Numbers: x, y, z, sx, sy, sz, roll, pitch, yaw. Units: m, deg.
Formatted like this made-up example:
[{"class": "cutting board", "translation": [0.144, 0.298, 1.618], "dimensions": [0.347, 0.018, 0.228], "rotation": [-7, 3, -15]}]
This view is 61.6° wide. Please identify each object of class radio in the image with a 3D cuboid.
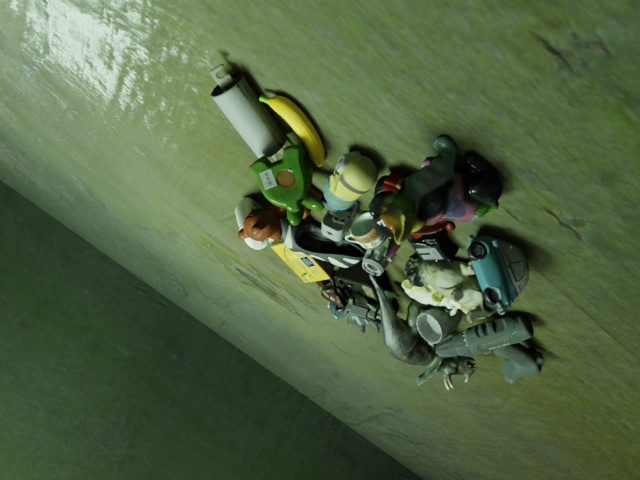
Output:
[{"class": "radio", "translation": [0.132, 0.148, 1.506], "dimensions": [0.131, 0.073, 0.229], "rotation": [16, 149, 32]}]

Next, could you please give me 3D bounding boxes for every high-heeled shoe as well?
[{"class": "high-heeled shoe", "translation": [-0.003, -0.004, 1.366], "dimensions": [0.145, 0.086, 0.248], "rotation": [-7, 145, 47]}]

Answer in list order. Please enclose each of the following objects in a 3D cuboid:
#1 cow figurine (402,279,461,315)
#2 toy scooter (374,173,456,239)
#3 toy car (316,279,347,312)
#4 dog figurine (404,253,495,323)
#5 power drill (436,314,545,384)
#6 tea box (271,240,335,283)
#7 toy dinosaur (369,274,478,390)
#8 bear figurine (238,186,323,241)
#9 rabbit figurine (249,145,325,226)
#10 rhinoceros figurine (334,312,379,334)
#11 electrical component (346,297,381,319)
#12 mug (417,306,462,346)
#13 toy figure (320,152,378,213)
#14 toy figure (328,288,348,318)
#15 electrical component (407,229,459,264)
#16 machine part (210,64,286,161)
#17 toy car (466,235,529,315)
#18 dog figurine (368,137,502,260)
[{"class": "cow figurine", "translation": [0.289, 0.137, 1.313], "dimensions": [0.168, 0.068, 0.098], "rotation": [23, 159, 27]}, {"class": "toy scooter", "translation": [0.194, -0.060, 1.067], "dimensions": [0.135, 0.075, 0.183], "rotation": [11, 150, 39]}, {"class": "toy car", "translation": [0.024, 0.142, 1.552], "dimensions": [0.089, 0.053, 0.202], "rotation": [63, 176, -23]}, {"class": "dog figurine", "translation": [0.301, 0.101, 1.228], "dimensions": [0.172, 0.121, 0.191], "rotation": [48, 165, -25]}, {"class": "power drill", "translation": [0.428, 0.268, 1.307], "dimensions": [0.232, 0.086, 0.207], "rotation": [-33, 119, 31]}, {"class": "tea box", "translation": [-0.044, 0.040, 1.500], "dimensions": [0.098, 0.068, 0.169], "rotation": [-14, 130, 39]}, {"class": "toy dinosaur", "translation": [0.237, 0.258, 1.416], "dimensions": [0.404, 0.192, 0.131], "rotation": [32, 152, -26]}, {"class": "bear figurine", "translation": [-0.091, -0.055, 1.262], "dimensions": [0.132, 0.196, 0.120], "rotation": [41, 150, -19]}, {"class": "rabbit figurine", "translation": [-0.053, -0.121, 1.150], "dimensions": [0.159, 0.121, 0.170], "rotation": [60, -171, -3]}, {"class": "rhinoceros figurine", "translation": [0.119, 0.235, 1.677], "dimensions": [0.190, 0.073, 0.112], "rotation": [-1, 140, 49]}, {"class": "electrical component", "translation": [0.122, 0.187, 1.457], "dimensions": [0.102, 0.045, 0.078], "rotation": [12, 177, 43]}, {"class": "mug", "translation": [0.310, 0.213, 1.357], "dimensions": [0.081, 0.107, 0.109], "rotation": [25, 129, 47]}, {"class": "toy figure", "translation": [0.060, -0.116, 1.119], "dimensions": [0.089, 0.082, 0.180], "rotation": [23, 151, -4]}, {"class": "toy figure", "translation": [0.057, 0.183, 1.630], "dimensions": [0.064, 0.057, 0.154], "rotation": [26, -164, -11]}, {"class": "electrical component", "translation": [0.235, 0.012, 1.180], "dimensions": [0.119, 0.048, 0.074], "rotation": [0, 138, 47]}, {"class": "machine part", "translation": [-0.145, -0.253, 1.110], "dimensions": [0.079, 0.079, 0.243], "rotation": [6, 145, 44]}, {"class": "toy car", "translation": [0.352, 0.057, 1.045], "dimensions": [0.103, 0.162, 0.109], "rotation": [-22, 154, 14]}, {"class": "dog figurine", "translation": [0.192, -0.052, 0.920], "dimensions": [0.191, 0.219, 0.108], "rotation": [33, 158, 2]}]
